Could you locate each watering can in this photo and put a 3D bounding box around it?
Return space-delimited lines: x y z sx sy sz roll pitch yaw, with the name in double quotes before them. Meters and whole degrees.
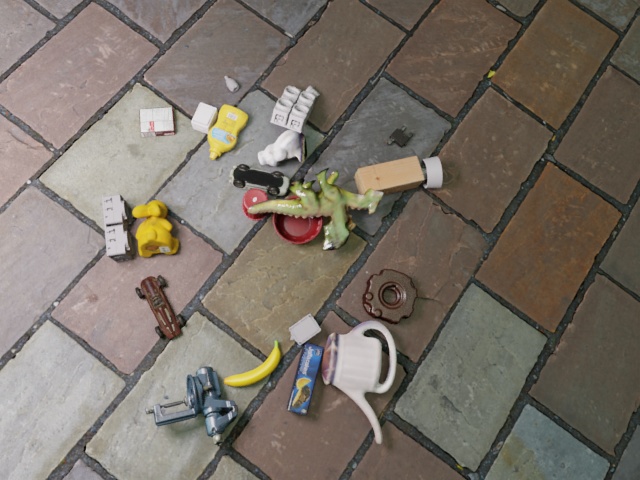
"watering can" 0.113 0.411 1.535 0.224 0.102 0.352 9 73 -3

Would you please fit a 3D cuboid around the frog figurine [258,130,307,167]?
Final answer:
"frog figurine" -0.126 -0.305 1.709 0.159 0.120 0.141 1 42 3

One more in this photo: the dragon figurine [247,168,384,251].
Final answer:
"dragon figurine" 0.005 -0.081 1.614 0.411 0.121 0.243 -26 87 -7
